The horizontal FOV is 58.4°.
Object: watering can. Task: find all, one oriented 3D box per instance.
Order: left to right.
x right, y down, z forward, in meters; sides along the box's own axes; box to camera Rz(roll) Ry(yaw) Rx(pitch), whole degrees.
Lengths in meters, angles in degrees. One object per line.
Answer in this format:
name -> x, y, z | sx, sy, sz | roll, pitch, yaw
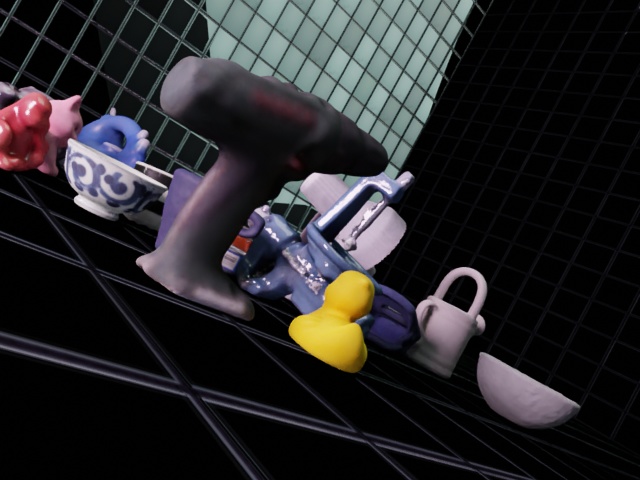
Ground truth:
watering can -> 0.234, 0.141, 1.032 | 0.100, 0.194, 0.173 | 28, -2, 28

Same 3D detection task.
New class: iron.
iron -> -0.344, -0.147, 0.975 | 0.257, 0.141, 0.119 | 27, -2, 45

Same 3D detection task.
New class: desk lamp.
desk lamp -> 0.008, 0.003, 0.923 | 0.204, 0.213, 0.117 | 29, -2, -17

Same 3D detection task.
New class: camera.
camera -> -0.461, -0.190, 0.908 | 0.136, 0.101, 0.144 | 28, -2, 27

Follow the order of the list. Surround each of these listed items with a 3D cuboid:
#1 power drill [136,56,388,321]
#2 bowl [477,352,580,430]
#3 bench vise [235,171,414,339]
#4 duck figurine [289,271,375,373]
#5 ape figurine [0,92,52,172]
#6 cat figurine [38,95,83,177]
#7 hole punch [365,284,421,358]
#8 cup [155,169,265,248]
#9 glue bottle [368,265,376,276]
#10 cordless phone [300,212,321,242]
power drill -> -0.055, -0.042, 0.503 | 0.231, 0.208, 0.075 | 30, -2, -43
bowl -> 0.313, 0.248, 0.901 | 0.167, 0.075, 0.167 | 29, -2, 1
bench vise -> 0.005, -0.010, 0.690 | 0.207, 0.220, 0.122 | 28, -2, 8
duck figurine -> 0.022, 0.071, 0.544 | 0.078, 0.086, 0.104 | 29, -2, -15
ape figurine -> -0.336, -0.125, 0.645 | 0.075, 0.092, 0.078 | 28, -2, 34
cat figurine -> -0.373, -0.155, 0.784 | 0.067, 0.118, 0.128 | 29, -2, -1
hole punch -> 0.108, 0.128, 0.929 | 0.108, 0.091, 0.101 | 28, -2, 34
cup -> -0.127, -0.013, 0.634 | 0.117, 0.095, 0.092 | 28, -2, 9
glue bottle -> 0.075, 0.069, 1.105 | 0.037, 0.173, 0.078 | 27, -2, 40
cordless phone -> -0.050, 0.001, 1.351 | 0.094, 0.185, 0.148 | 28, -2, 23
